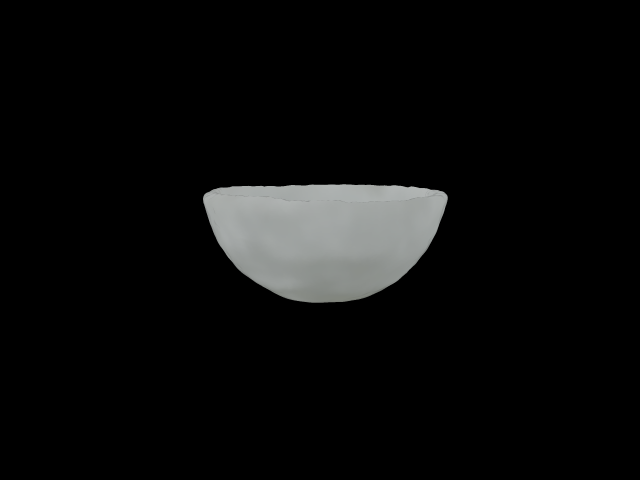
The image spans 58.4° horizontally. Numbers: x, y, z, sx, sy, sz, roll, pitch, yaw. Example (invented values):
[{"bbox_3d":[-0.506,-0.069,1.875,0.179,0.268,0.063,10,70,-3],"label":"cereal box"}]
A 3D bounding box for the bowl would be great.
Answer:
[{"bbox_3d":[0.004,0.001,0.400,0.167,0.075,0.167,0,9,0],"label":"bowl"}]
